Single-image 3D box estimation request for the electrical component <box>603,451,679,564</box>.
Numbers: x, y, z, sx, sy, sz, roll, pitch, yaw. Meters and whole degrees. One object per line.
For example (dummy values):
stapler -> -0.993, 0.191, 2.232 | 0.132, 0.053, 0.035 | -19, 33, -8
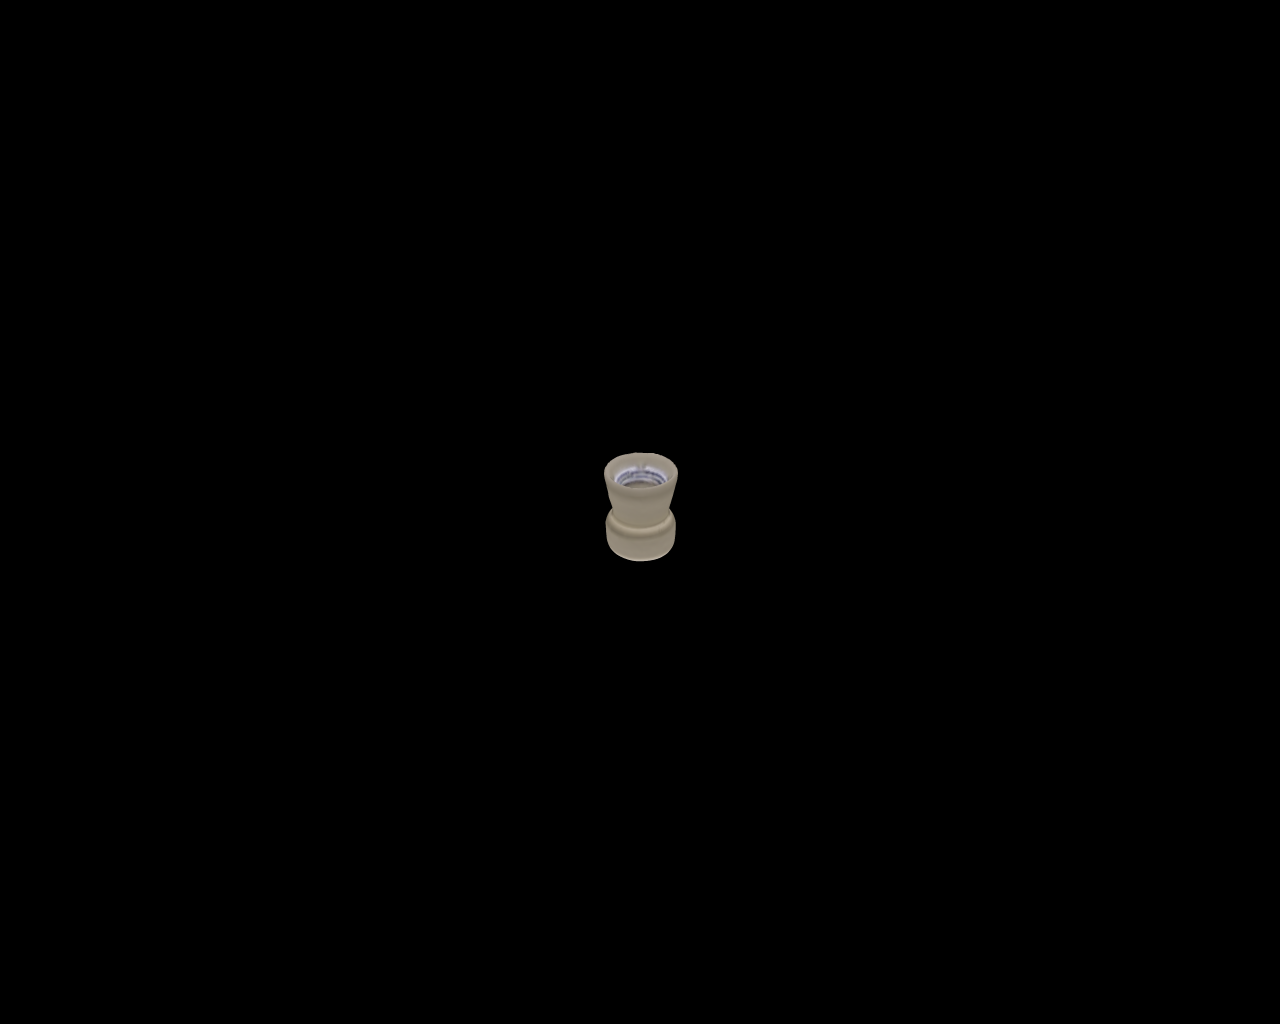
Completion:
electrical component -> 0.001, -0.003, 0.650 | 0.045, 0.055, 0.045 | 0, 33, 0
